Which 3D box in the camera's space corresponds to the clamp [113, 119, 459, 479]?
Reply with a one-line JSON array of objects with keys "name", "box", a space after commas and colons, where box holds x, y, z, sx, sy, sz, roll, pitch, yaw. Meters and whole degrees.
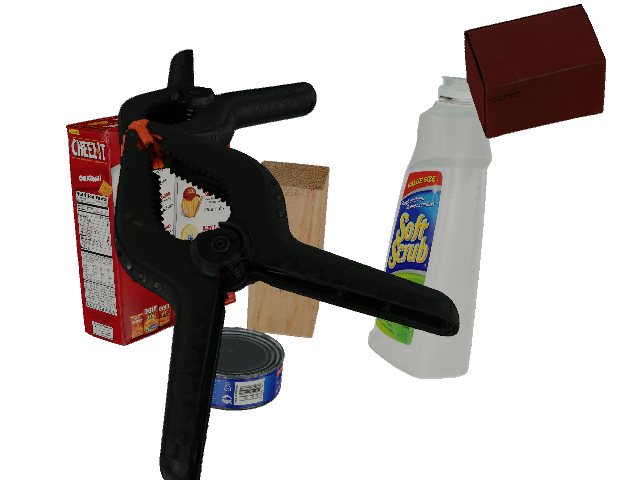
[{"name": "clamp", "box": [-0.038, 0.010, 0.560, 0.164, 0.210, 0.036, -23, -30, -9]}]

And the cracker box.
[{"name": "cracker box", "box": [-0.166, -0.022, 1.073, 0.072, 0.214, 0.163, 10, 20, 37]}]

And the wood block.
[{"name": "wood block", "box": [-0.043, 0.011, 1.384, 0.090, 0.206, 0.090, 6, 24, 3]}]

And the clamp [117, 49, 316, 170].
[{"name": "clamp", "box": [-0.095, -0.095, 0.757, 0.120, 0.039, 0.171, 18, 30, 29]}]

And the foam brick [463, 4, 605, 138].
[{"name": "foam brick", "box": [0.135, -0.107, 0.677, 0.078, 0.051, 0.053, -12, -34, 2]}]

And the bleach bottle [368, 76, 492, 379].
[{"name": "bleach bottle", "box": [0.098, -0.014, 0.915, 0.068, 0.251, 0.103, -1, 15, -25]}]

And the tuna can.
[{"name": "tuna can", "box": [-0.073, 0.105, 0.882, 0.086, 0.034, 0.086, 5, 22, -2]}]
